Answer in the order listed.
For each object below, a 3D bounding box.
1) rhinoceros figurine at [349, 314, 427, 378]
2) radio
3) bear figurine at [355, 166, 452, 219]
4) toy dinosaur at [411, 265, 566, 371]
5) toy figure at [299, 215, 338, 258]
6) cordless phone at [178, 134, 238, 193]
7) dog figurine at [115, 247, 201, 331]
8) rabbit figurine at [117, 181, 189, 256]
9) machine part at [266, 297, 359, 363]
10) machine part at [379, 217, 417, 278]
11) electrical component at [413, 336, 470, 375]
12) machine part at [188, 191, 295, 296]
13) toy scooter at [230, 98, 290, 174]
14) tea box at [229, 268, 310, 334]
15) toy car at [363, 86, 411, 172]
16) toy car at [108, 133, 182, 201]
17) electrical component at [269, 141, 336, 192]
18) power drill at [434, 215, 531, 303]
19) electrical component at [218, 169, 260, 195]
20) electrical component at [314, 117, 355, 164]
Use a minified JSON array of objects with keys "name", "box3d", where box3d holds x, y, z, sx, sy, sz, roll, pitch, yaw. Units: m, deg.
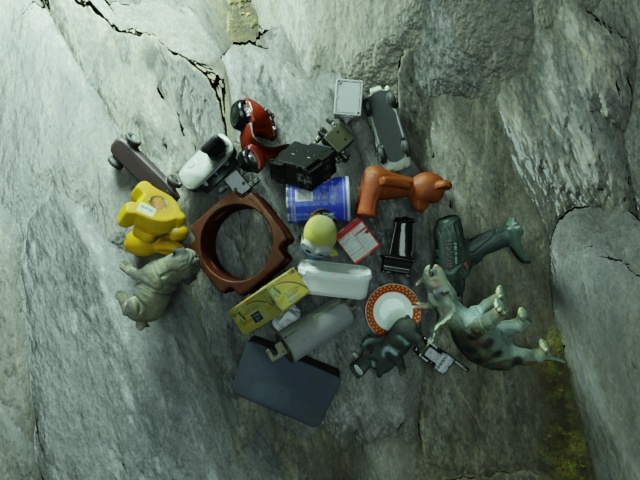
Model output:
[{"name":"rhinoceros figurine","box3d":[0.150,0.249,1.210,0.112,0.073,0.190,40,109,-17]},{"name":"radio","box3d":[-0.079,0.322,1.231,0.230,0.073,0.131,22,91,2]},{"name":"bear figurine","box3d":[0.187,-0.098,1.209,0.196,0.120,0.131,12,94,-4]},{"name":"toy dinosaur","box3d":[0.370,0.217,1.189,0.192,0.131,0.404,-36,114,27]},{"name":"toy figure","box3d":[-0.006,-0.004,1.177,0.082,0.180,0.089,-7,88,-1]},{"name":"cordless phone","box3d":[-0.254,-0.171,1.179,0.146,0.184,0.088,-43,94,0]},{"name":"dog figurine","box3d":[-0.340,0.108,1.169,0.191,0.121,0.172,-7,91,36]},{"name":"rabbit figurine","box3d":[-0.379,-0.026,1.216,0.162,0.122,0.173,21,129,-24]},{"name":"machine part","box3d":[-0.011,0.198,1.198,0.243,0.079,0.079,-30,89,-24]},{"name":"machine part","box3d":[0.186,0.013,1.245,0.084,0.039,0.138,12,91,6]},{"name":"electrical component","box3d":[0.277,0.274,1.225,0.119,0.075,0.048,38,90,-2]},{"name":"machine part","box3d":[-0.175,0.008,1.209,0.201,0.087,0.201,-40,78,8]},{"name":"toy scooter","box3d":[-0.129,-0.235,1.226,0.135,0.075,0.184,-1,72,-31]},{"name":"tea box","box3d":[-0.113,0.135,1.176,0.098,0.169,0.068,-33,88,-43]},{"name":"toy car","box3d":[0.154,-0.256,1.238,0.074,0.056,0.201,-17,88,7]},{"name":"toy car","box3d":[-0.402,-0.157,1.246,0.202,0.053,0.089,43,106,0]},{"name":"electrical component","box3d":[-0.031,-0.170,1.192,0.115,0.134,0.058,19,131,25]},{"name":"power drill","box3d":[0.364,0.044,1.226,0.207,0.086,0.231,-14,98,8]},{"name":"electrical component","box3d":[-0.191,-0.129,1.258,0.094,0.021,0.063,-37,90,0]},{"name":"electrical component","box3d":[0.034,-0.226,1.246,0.102,0.045,0.078,39,67,-1]}]
